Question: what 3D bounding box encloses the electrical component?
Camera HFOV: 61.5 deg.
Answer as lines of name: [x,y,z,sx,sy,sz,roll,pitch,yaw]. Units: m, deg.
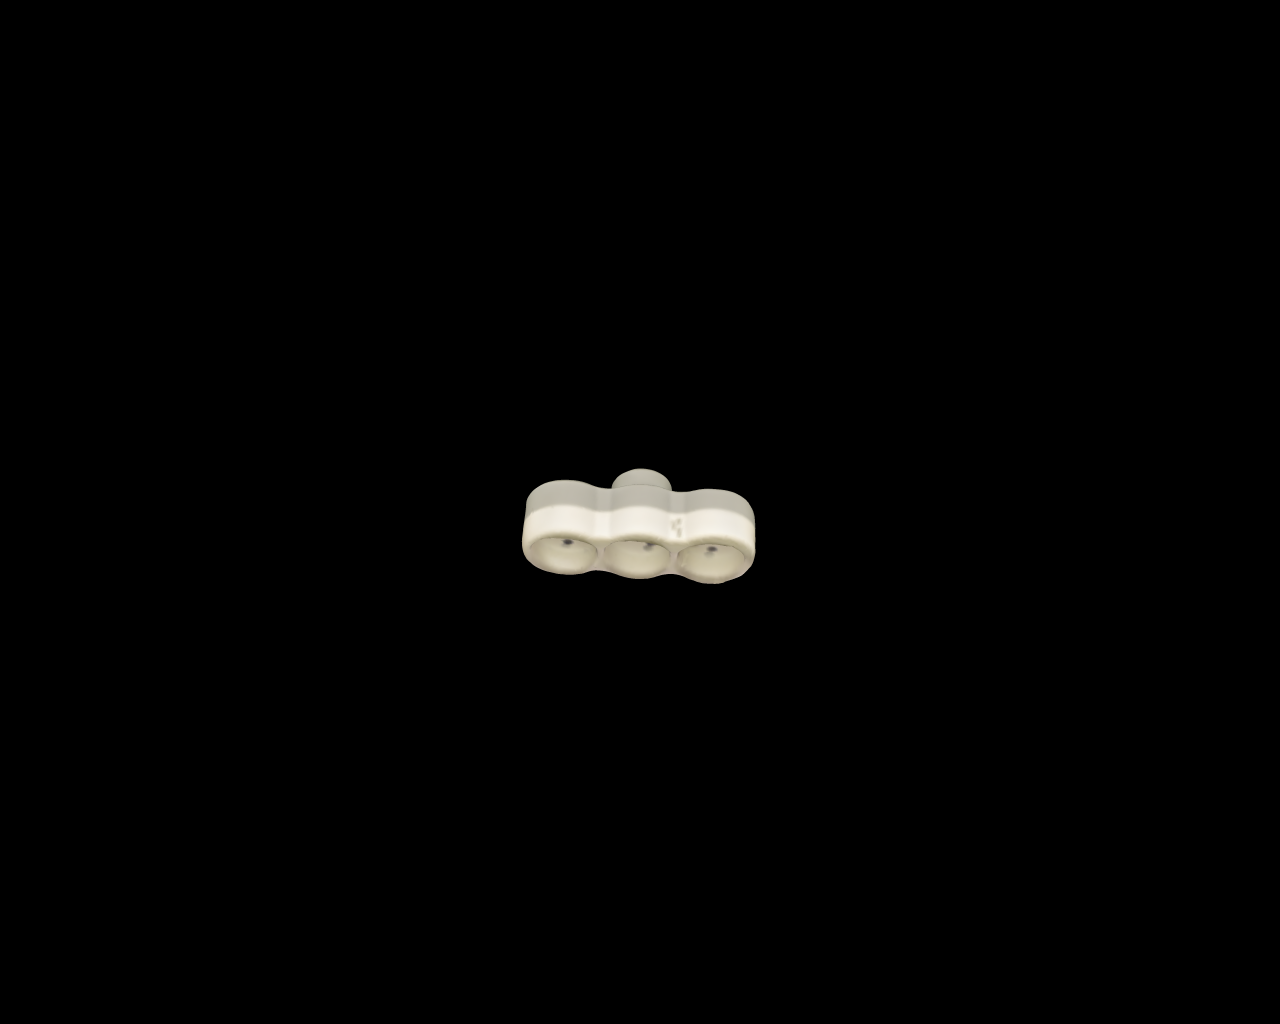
electrical component: [0.001,-0.003,0.650,0.138,0.074,0.052,3,-34,2]
